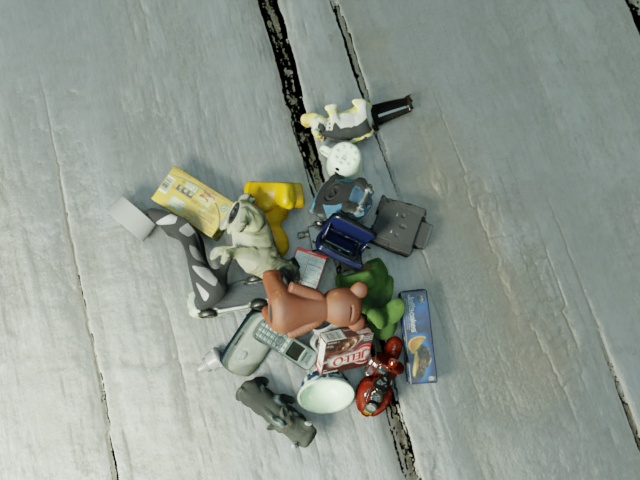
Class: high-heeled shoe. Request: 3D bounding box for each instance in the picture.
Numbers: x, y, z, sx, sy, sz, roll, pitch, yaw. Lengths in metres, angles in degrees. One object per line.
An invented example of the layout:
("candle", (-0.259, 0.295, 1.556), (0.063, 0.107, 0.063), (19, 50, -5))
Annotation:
("high-heeled shoe", (-0.300, 0.040, 1.167), (0.249, 0.086, 0.145), (29, 72, 8))

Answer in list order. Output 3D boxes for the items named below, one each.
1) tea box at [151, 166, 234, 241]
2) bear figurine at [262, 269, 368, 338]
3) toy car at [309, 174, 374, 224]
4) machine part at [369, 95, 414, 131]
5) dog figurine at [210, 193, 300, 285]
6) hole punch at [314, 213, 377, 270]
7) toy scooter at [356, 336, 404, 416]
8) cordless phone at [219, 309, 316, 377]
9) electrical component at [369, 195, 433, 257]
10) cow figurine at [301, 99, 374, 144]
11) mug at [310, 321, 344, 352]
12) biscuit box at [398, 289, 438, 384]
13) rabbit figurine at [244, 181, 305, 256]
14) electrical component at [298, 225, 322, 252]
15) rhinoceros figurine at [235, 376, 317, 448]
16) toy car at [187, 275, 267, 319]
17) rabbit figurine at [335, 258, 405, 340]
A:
("tea box", (-0.284, -0.083, 1.233), (0.170, 0.068, 0.098), (34, 84, 5))
("bear figurine", (-0.010, 0.124, 1.081), (0.196, 0.132, 0.120), (-7, 112, -17))
("toy car", (0.064, -0.080, 1.202), (0.162, 0.102, 0.109), (4, 62, 46))
("machine part", (0.154, -0.303, 1.272), (0.139, 0.039, 0.084), (-21, 73, 1))
("dog figurine", (-0.114, 0.009, 1.146), (0.190, 0.121, 0.172), (21, 96, -28))
("hole punch", (0.048, 0.011, 1.166), (0.142, 0.116, 0.092), (23, 74, -8))
("toy scooter", (0.132, 0.290, 1.130), (0.075, 0.135, 0.184), (24, 84, 3))
("cordless phone", (-0.109, 0.251, 1.173), (0.184, 0.089, 0.146), (33, 83, -1))
("electrical component", (0.183, -0.027, 1.218), (0.134, 0.058, 0.115), (19, 84, 5))
("cow figurine", (0.040, -0.264, 1.247), (0.167, 0.068, 0.098), (-9, 87, 17))
("mug", (0.034, 0.204, 1.159), (0.107, 0.081, 0.109), (50, 61, -27))
("biscuit box", (0.212, 0.210, 1.178), (0.063, 0.059, 0.202), (-5, 81, 1))
("rabbit figurine", (-0.117, -0.046, 1.204), (0.162, 0.122, 0.173), (-2, 100, 4))
("electrical component", (-0.003, -0.004, 1.236), (0.094, 0.021, 0.063), (-10, 82, -2))
("rhinoceros figurine", (-0.090, 0.361, 1.138), (0.190, 0.112, 0.073), (34, 81, 14))
("toy car", (-0.197, 0.128, 1.205), (0.202, 0.056, 0.073), (-10, 74, -1))
("rabbit figurine", (0.128, 0.136, 1.160), (0.121, 0.159, 0.170), (-24, 97, -12))
